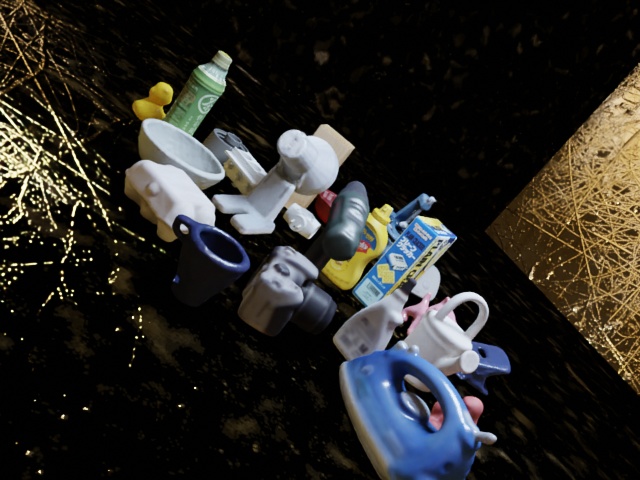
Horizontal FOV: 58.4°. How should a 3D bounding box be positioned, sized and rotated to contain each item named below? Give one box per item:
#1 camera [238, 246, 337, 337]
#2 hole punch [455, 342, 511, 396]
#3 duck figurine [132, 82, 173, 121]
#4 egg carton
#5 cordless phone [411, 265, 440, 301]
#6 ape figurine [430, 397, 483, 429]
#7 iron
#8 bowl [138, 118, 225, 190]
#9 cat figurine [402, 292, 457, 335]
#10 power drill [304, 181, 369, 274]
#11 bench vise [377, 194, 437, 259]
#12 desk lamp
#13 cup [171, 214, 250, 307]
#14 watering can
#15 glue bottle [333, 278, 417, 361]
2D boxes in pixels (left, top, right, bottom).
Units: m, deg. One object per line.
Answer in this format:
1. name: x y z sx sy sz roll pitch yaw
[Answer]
1. camera: -0.038 0.085 0.874 0.137 0.100 0.143 36 17 -10
2. hole punch: 0.343 0.263 1.236 0.101 0.091 0.108 36 17 -10
3. duck figurine: -0.347 -0.294 1.221 0.078 0.086 0.104 28 20 -33
4. egg carton: -0.234 -0.061 0.891 0.150 0.069 0.107 46 18 22
5. cordless phone: 0.274 0.054 1.462 0.148 0.185 0.094 31 19 -26
6. ape figurine: 0.223 0.287 0.920 0.076 0.092 0.078 35 17 -14
7. iron: 0.125 0.224 0.789 0.119 0.141 0.257 23 23 -42
8. bowl: -0.260 -0.138 1.025 0.168 0.074 0.167 35 17 -12
9. cat figurine: 0.241 0.163 1.229 0.067 0.117 0.127 31 19 -26
10. power drill: 0.009 0.004 0.996 0.076 0.208 0.229 36 17 -11
11. bench vise: 0.213 -0.059 1.562 0.122 0.219 0.207 26 21 -37
12. desk lamp: -0.073 -0.119 1.127 0.117 0.213 0.204 43 17 14
13. cup: -0.164 0.032 0.756 0.117 0.095 0.092 40 17 4
14. watering can: 0.230 0.180 1.033 0.101 0.194 0.172 23 23 -44
15. glue bottle: 0.098 0.128 0.924 0.037 0.173 0.078 15 29 -54
